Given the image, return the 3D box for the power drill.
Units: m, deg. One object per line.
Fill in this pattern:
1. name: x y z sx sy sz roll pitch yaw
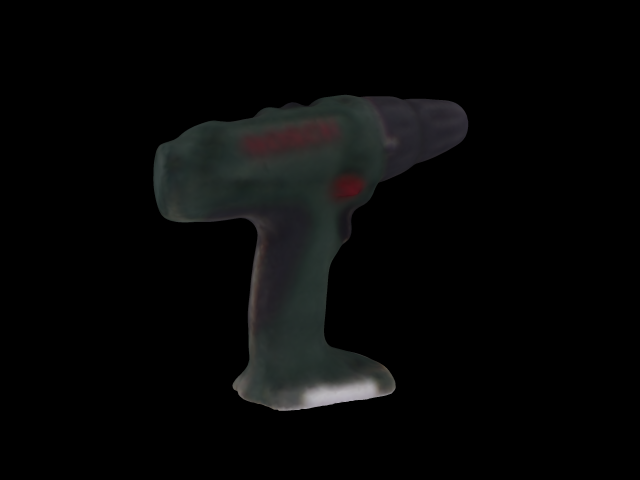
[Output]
1. power drill: 0.004 0.001 0.400 0.230 0.208 0.075 -1 4 -23
